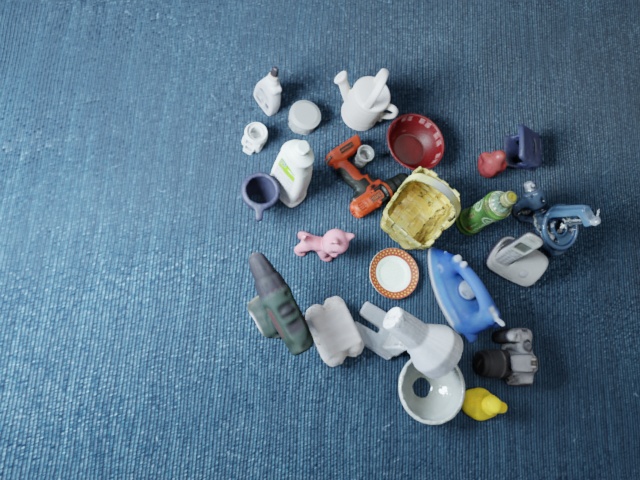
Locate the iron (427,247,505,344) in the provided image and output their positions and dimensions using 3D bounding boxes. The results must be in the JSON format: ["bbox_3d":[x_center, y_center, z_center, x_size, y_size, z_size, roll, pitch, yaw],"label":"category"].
[{"bbox_3d":[0.358,0.116,1.404,0.119,0.141,0.258,-28,84,-19],"label":"iron"}]

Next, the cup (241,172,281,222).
[{"bbox_3d":[-0.145,-0.092,1.356,0.092,0.095,0.118,4,75,-13],"label":"cup"}]

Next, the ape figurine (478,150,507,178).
[{"bbox_3d":[0.470,-0.212,1.543,0.078,0.092,0.076,42,70,-1],"label":"ape figurine"}]

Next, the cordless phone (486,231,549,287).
[{"bbox_3d":[0.521,0.042,1.442,0.148,0.185,0.094,25,71,-6],"label":"cordless phone"}]

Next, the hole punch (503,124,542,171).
[{"bbox_3d":[0.570,-0.256,1.580,0.101,0.091,0.109,7,74,-12],"label":"hole punch"}]

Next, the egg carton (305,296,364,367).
[{"bbox_3d":[0.032,0.213,1.336,0.107,0.069,0.150,-24,83,-18],"label":"egg carton"}]

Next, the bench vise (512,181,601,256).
[{"bbox_3d":[0.600,-0.061,1.469,0.207,0.219,0.122,39,70,-2],"label":"bench vise"}]

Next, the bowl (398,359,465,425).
[{"bbox_3d":[0.253,0.350,1.353,0.168,0.074,0.167,4,75,-13],"label":"bowl"}]

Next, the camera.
[{"bbox_3d":[0.455,0.287,1.407,0.137,0.100,0.143,3,75,-13],"label":"camera"}]

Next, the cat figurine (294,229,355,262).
[{"bbox_3d":[0.012,0.005,1.358,0.128,0.117,0.067,10,74,-11],"label":"cat figurine"}]

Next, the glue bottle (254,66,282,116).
[{"bbox_3d":[-0.120,-0.371,1.392,0.037,0.173,0.078,-33,85,-19],"label":"glue bottle"}]

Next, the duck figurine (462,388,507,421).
[{"bbox_3d":[0.396,0.394,1.372,0.105,0.086,0.077,15,73,-10],"label":"duck figurine"}]

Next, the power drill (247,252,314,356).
[{"bbox_3d":[-0.100,0.146,1.246,0.076,0.208,0.229,-31,85,-19],"label":"power drill"}]

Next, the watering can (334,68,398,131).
[{"bbox_3d":[0.118,-0.361,1.438,0.173,0.194,0.101,6,75,-12],"label":"watering can"}]

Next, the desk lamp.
[{"bbox_3d":[0.192,0.221,1.298,0.203,0.213,0.118,31,71,-4],"label":"desk lamp"}]
